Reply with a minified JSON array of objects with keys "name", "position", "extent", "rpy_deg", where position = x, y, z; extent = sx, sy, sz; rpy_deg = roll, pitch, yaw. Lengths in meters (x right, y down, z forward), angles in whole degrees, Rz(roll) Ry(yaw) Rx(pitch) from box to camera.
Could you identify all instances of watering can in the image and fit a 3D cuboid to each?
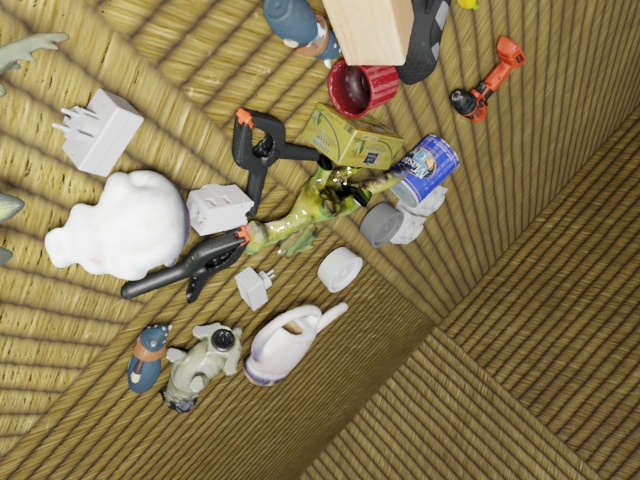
[{"name":"watering can","position":[-0.061,0.247,1.280],"extent":[0.221,0.105,0.347],"rpy_deg":[-56,154,18]}]

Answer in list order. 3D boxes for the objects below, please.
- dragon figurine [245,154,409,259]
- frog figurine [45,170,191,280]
[{"name":"dragon figurine","position":[0.003,-0.051,1.021],"extent":[0.413,0.124,0.238],"rpy_deg":[-12,154,-47]},{"name":"frog figurine","position":[-0.250,-0.018,0.642],"extent":[0.160,0.123,0.137],"rpy_deg":[-5,99,-41]}]
